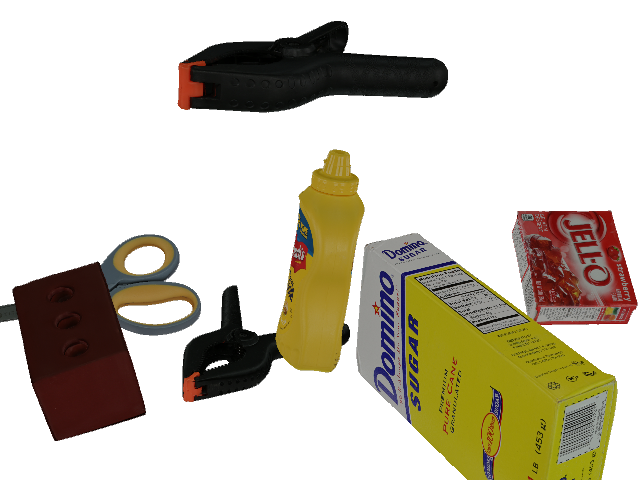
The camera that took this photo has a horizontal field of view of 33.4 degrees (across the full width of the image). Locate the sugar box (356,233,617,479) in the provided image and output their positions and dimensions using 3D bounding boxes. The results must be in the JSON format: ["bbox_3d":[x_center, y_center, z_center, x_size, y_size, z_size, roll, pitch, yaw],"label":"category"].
[{"bbox_3d":[0.082,0.074,0.587,0.048,0.093,0.176,-13,30,-29],"label":"sugar box"}]

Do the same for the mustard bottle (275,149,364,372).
[{"bbox_3d":[0.002,0.013,0.947,0.058,0.192,0.096,6,19,-10],"label":"mustard bottle"}]

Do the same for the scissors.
[{"bbox_3d":[-0.193,0.033,0.833,0.201,0.096,0.016,5,-34,-9],"label":"scissors"}]

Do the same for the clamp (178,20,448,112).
[{"bbox_3d":[-0.018,-0.113,0.684,0.171,0.039,0.120,-7,22,-26],"label":"clamp"}]

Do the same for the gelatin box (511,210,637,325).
[{"bbox_3d":[0.184,0.018,0.782,0.073,0.089,0.030,0,-38,-3],"label":"gelatin box"}]

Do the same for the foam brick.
[{"bbox_3d":[-0.134,0.061,0.591,0.053,0.051,0.078,-17,43,-13],"label":"foam brick"}]

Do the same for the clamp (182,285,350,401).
[{"bbox_3d":[-0.073,0.116,1.149,0.165,0.036,0.209,13,27,19],"label":"clamp"}]
